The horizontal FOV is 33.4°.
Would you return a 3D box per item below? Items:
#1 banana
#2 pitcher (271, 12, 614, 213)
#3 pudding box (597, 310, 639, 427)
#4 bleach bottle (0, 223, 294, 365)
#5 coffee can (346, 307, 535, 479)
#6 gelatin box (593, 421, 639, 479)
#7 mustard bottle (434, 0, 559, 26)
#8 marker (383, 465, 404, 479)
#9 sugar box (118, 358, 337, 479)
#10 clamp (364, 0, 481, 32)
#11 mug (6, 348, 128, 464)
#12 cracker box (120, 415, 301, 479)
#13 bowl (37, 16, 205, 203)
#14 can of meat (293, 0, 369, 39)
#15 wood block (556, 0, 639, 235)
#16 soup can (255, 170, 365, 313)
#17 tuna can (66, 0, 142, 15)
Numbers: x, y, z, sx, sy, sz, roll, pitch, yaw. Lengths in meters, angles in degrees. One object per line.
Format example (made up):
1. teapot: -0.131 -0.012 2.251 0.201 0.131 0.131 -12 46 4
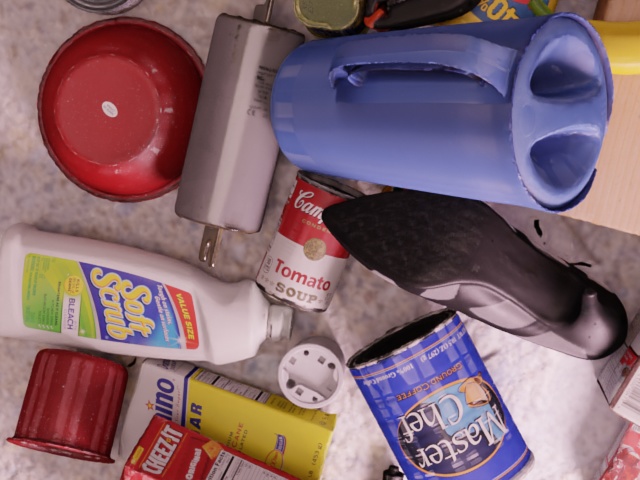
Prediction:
1. banana: 0.252 -0.157 0.758 0.198 0.037 0.069 -9 96 8
2. pitcher: 0.074 -0.100 0.780 0.243 0.144 0.149 8 124 42
3. pudding box: 0.267 0.085 0.849 0.039 0.090 0.113 30 100 5
4. bleach bottle: -0.147 0.049 0.917 0.251 0.068 0.102 6 97 5
5. coffee can: 0.098 0.140 0.872 0.103 0.102 0.140 -27 92 10
6. gelatin box: 0.274 0.195 0.884 0.073 0.030 0.089 27 105 9
7. mustard bottle: 0.150 -0.209 0.847 0.096 0.058 0.192 42 100 1
8. marker: 0.058 0.256 0.933 0.020 0.020 0.121 7 97 7
9. sugar box: -0.081 0.171 0.928 0.176 0.048 0.093 17 101 4
10. clamp: 0.108 -0.244 0.810 0.210 0.036 0.164 -37 77 21
11. mug: -0.219 0.143 0.923 0.093 0.117 0.081 22 69 -32
12. cracker box: -0.073 0.263 0.896 0.214 0.072 0.164 23 125 3
13. bowl: -0.172 -0.110 0.904 0.162 0.055 0.162 1 97 7
14. can of meat: 0.013 -0.213 0.852 0.057 0.084 0.102 8 97 6
15. wood block: 0.245 -0.113 0.829 0.091 0.090 0.206 15 98 6
16. soup can: -0.006 0.001 0.888 0.068 0.068 0.102 23 100 4
17. tuna can: -0.183 -0.234 0.901 0.086 0.033 0.086 1 97 7
